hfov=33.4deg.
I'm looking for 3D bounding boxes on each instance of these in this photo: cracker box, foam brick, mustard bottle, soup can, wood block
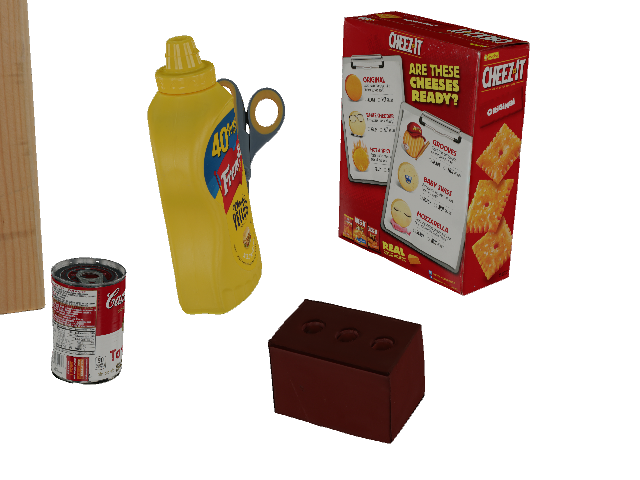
[{"bbox_3d":[0.095,-0.081,0.939,0.071,0.214,0.164,-17,29,-37],"label":"cracker box"},{"bbox_3d":[0.016,0.075,0.622,0.078,0.051,0.052,11,31,23],"label":"foam brick"},{"bbox_3d":[-0.085,-0.050,0.760,0.058,0.191,0.096,0,26,16],"label":"mustard bottle"},{"bbox_3d":[-0.218,0.075,0.996,0.068,0.102,0.068,5,18,-2],"label":"soup can"},{"bbox_3d":[-0.218,-0.064,0.624,0.090,0.206,0.090,-7,26,-22],"label":"wood block"}]

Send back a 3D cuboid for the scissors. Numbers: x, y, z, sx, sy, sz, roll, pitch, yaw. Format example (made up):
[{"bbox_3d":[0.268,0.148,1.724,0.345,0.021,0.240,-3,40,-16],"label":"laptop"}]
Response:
[{"bbox_3d":[-0.070,-0.085,1.181,0.096,0.202,0.016,-14,-5,-16],"label":"scissors"}]
